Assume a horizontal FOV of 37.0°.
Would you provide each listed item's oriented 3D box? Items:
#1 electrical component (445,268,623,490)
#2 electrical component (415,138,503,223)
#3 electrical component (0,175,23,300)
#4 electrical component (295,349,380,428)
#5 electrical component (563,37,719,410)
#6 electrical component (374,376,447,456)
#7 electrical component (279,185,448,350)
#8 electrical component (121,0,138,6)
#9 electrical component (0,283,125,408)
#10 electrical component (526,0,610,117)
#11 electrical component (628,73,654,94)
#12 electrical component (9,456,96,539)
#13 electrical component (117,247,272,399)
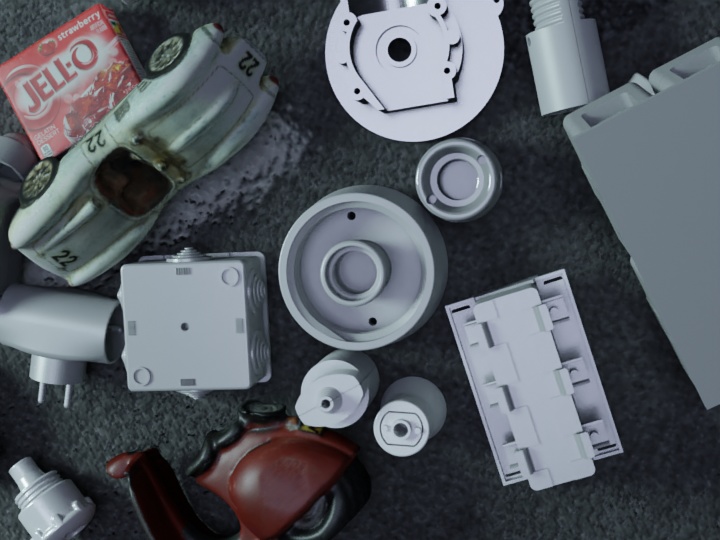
[{"bbox_3d":[0.108,0.070,0.671,0.079,0.063,0.121,-18,92,10],"label":"electrical component"},{"bbox_3d":[0.062,-0.057,0.676,0.055,0.047,0.055,1,95,9],"label":"electrical component"},{"bbox_3d":[-0.258,-0.029,0.712,0.062,0.061,0.096,20,111,7],"label":"electrical component"},{"bbox_3d":[-0.014,0.077,0.681,0.043,0.081,0.043,1,95,9],"label":"electrical component"},{"bbox_3d":[0.207,-0.028,0.628,0.105,0.060,0.186,-27,107,10],"label":"electrical component"},{"bbox_3d":[0.030,0.095,0.684,0.044,0.065,0.044,1,94,10],"label":"electrical component"},{"bbox_3d":[0.000,0.000,0.683,0.108,0.060,0.108,1,95,9],"label":"electrical component"},{"bbox_3d":[-0.150,-0.227,0.667,0.060,0.108,0.108,-32,89,4],"label":"electrical component"},{"bbox_3d":[-0.203,0.053,0.727,0.077,0.043,0.079,9,96,8],"label":"electrical component"},{"bbox_3d":[0.125,-0.139,0.662,0.043,0.043,0.081,-11,93,9],"label":"electrical component"},{"bbox_3d":[0.171,-0.091,0.661,0.040,0.040,0.046,38,105,4],"label":"electrical component"},{"bbox_3d":[-0.216,0.157,0.738,0.048,0.048,0.062,-41,81,10],"label":"electrical component"},{"bbox_3d":[-0.108,0.034,0.709,0.100,0.048,0.099,-2,94,9],"label":"electrical component"}]
